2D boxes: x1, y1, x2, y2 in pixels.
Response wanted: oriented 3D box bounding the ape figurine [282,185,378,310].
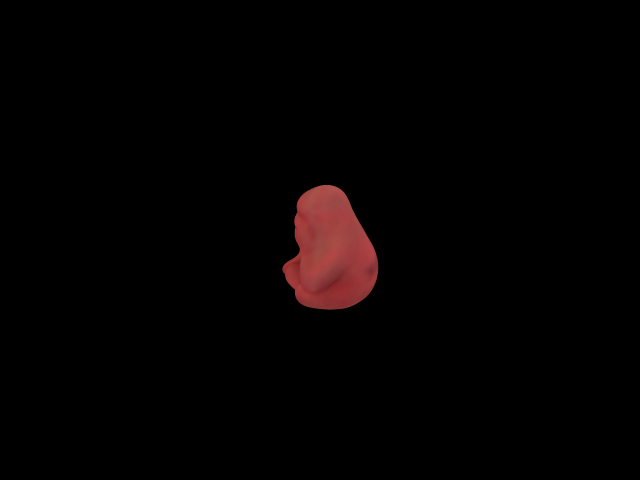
[{"bbox_3d":[0.004,0.001,0.400,0.076,0.092,0.078,11,39,14],"label":"ape figurine"}]
